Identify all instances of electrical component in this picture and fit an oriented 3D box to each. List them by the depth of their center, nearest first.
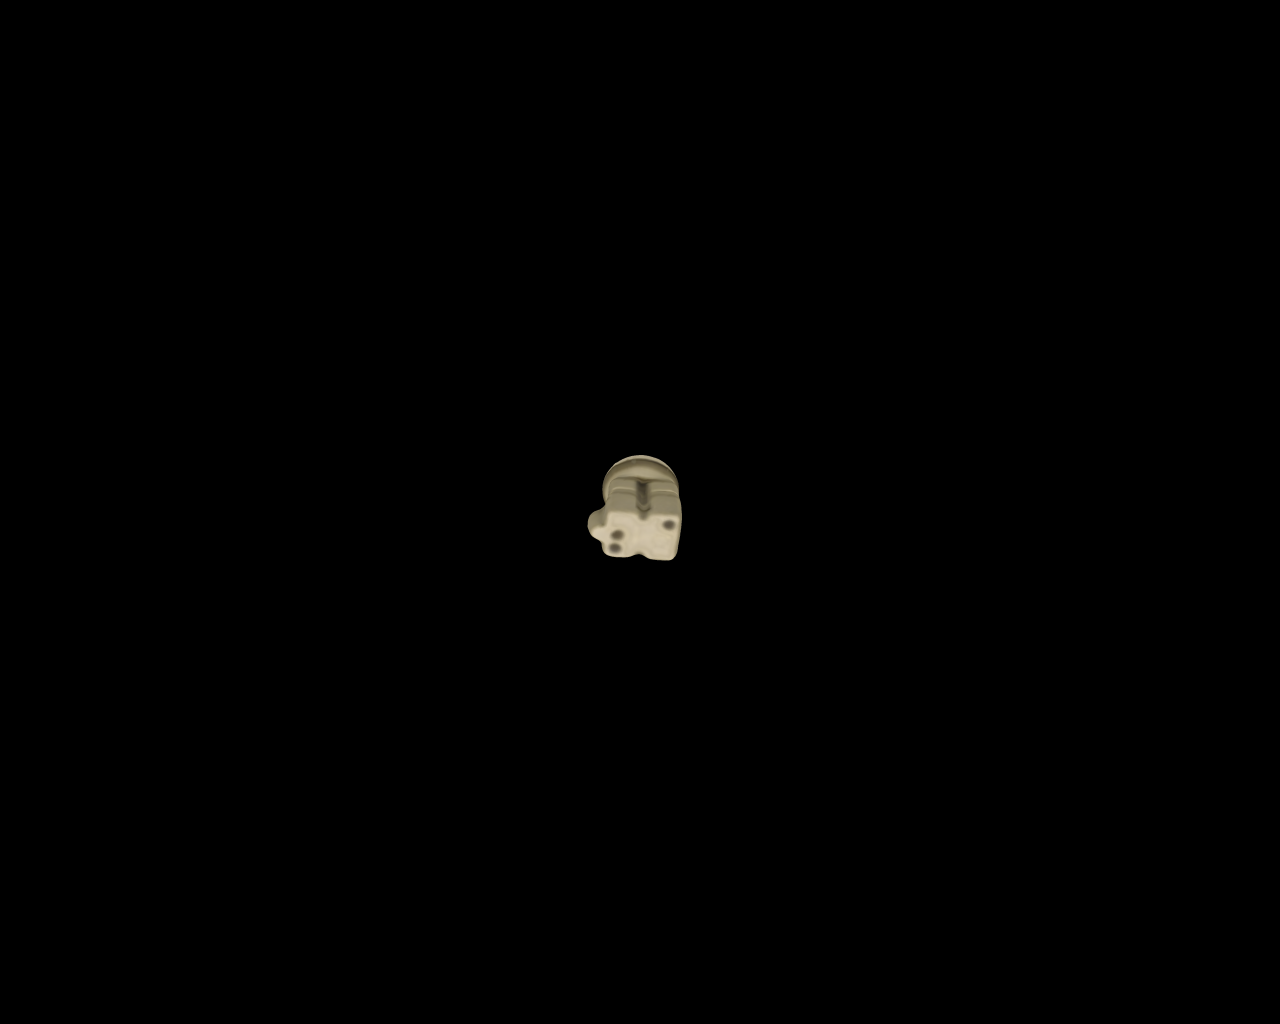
[{"bbox_3d":[0.001,-0.003,0.650,0.066,0.048,0.055,5,37,-4],"label":"electrical component"}]
